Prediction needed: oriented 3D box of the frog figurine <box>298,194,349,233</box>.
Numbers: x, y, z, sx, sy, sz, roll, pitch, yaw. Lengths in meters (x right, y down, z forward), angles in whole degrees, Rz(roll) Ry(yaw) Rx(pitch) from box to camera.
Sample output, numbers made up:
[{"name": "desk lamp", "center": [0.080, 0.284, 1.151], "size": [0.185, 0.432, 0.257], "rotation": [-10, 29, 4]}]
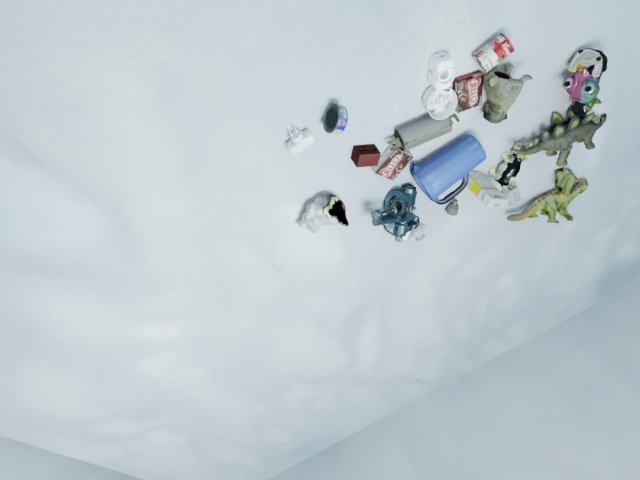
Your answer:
[{"name": "frog figurine", "center": [0.005, -0.088, 1.743], "size": [0.137, 0.124, 0.158], "rotation": [7, 166, -43]}]

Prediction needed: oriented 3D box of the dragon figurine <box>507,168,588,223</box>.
[{"name": "dragon figurine", "center": [0.973, -0.192, 2.157], "size": [0.411, 0.124, 0.238], "rotation": [-5, 117, -26]}]
